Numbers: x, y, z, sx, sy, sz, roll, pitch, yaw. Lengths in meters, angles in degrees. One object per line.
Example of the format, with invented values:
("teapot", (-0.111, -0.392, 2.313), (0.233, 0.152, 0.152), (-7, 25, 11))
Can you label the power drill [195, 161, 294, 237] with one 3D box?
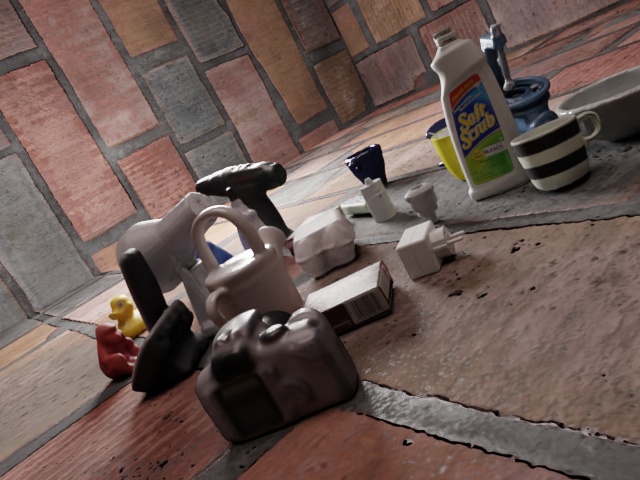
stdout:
("power drill", (-0.156, -0.076, 1.299), (0.229, 0.208, 0.076), (-21, 15, 29))

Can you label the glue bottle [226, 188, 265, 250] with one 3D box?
("glue bottle", (-0.145, -0.030, 1.176), (0.078, 0.173, 0.037), (-16, 18, 43))

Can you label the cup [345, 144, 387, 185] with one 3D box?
("cup", (0.111, -0.160, 1.328), (0.091, 0.095, 0.118), (-19, 16, 35))

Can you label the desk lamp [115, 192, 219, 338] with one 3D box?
("desk lamp", (-0.195, 0.041, 0.910), (0.202, 0.214, 0.118), (-21, 15, 27))

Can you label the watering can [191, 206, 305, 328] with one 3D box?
("watering can", (-0.095, 0.042, 0.739), (0.101, 0.194, 0.173), (-25, 13, 12))

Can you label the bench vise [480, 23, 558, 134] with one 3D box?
("bench vise", (0.327, -0.279, 1.060), (0.122, 0.220, 0.207), (-34, 14, -23))

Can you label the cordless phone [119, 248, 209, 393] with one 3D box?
("cordless phone", (-0.251, 0.110, 0.820), (0.094, 0.185, 0.147), (-27, 13, 6))

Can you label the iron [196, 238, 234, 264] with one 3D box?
("iron", (-0.213, 0.047, 1.089), (0.119, 0.141, 0.257), (-31, 13, -14))

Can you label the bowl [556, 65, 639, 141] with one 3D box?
("bowl", (0.432, -0.189, 0.819), (0.167, 0.075, 0.167), (-26, 13, 7))

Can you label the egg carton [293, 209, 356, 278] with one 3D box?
("egg carton", (0.009, 0.003, 0.960), (0.107, 0.069, 0.150), (-27, 13, 3))

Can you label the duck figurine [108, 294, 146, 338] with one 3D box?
("duck figurine", (-0.398, 0.152, 1.190), (0.077, 0.086, 0.105), (-23, 14, 23))

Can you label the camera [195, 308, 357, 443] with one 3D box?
("camera", (-0.044, 0.110, 0.580), (0.143, 0.101, 0.137), (-25, 13, 13))

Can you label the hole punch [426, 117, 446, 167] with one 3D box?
("hole punch", (0.290, -0.215, 1.179), (0.109, 0.091, 0.100), (-37, 15, -33))

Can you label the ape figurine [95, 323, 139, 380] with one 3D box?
("ape figurine", (-0.338, 0.179, 0.945), (0.076, 0.092, 0.078), (-22, 14, 25))
